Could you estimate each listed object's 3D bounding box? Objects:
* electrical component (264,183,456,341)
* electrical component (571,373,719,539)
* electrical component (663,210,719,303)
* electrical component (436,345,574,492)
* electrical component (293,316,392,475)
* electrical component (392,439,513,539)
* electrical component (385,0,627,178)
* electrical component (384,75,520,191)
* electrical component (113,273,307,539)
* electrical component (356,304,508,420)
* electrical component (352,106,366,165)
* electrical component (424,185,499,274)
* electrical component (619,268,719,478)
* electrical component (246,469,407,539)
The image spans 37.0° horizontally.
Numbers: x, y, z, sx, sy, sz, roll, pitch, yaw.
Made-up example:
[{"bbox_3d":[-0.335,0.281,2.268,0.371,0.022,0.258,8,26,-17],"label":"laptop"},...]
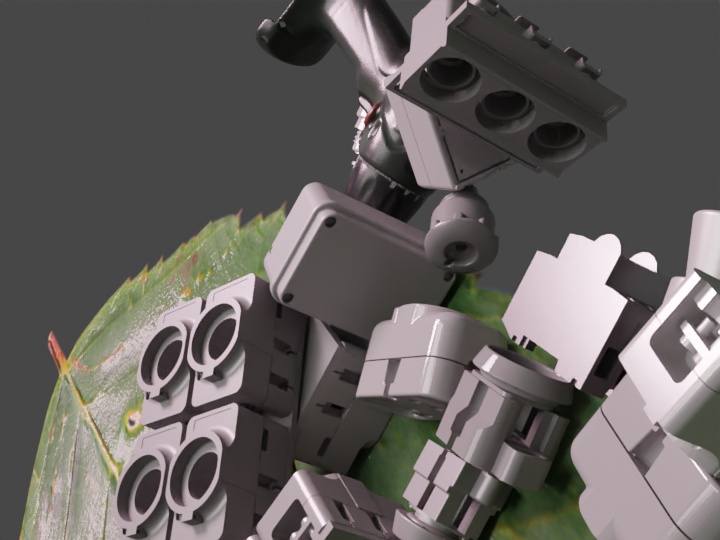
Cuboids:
[{"bbox_3d":[0.000,0.000,0.736,0.078,0.113,0.057,-60,24,15],"label":"electrical component"},{"bbox_3d":[0.135,0.096,0.466,0.059,0.054,0.095,-57,27,20],"label":"electrical component"},{"bbox_3d":[0.166,0.006,0.491,0.045,0.045,0.055,13,81,64],"label":"electrical component"},{"bbox_3d":[0.081,0.076,0.583,0.057,0.058,0.078,-68,25,6],"label":"electrical component"},{"bbox_3d":[-0.032,0.073,0.797,0.089,0.062,0.150,-62,26,10],"label":"electrical component"},{"bbox_3d":[0.049,0.134,0.611,0.055,0.048,0.066,-61,25,-4],"label":"electrical component"},{"bbox_3d":[0.088,-0.116,0.651,0.079,0.121,0.063,-39,35,45],"label":"electrical component"},{"bbox_3d":[0.060,-0.107,0.717,0.062,0.096,0.061,-26,17,-20],"label":"electrical component"},{"bbox_3d":[-0.101,0.105,0.730,0.105,0.060,0.186,-22,50,36],"label":"electrical component"},{"bbox_3d":[0.045,0.058,0.670,0.095,0.054,0.059,-13,58,59],"label":"electrical component"},{"bbox_3d":[0.015,-0.121,0.889,0.078,0.040,0.040,-64,26,6],"label":"electrical component"},{"bbox_3d":[0.068,-0.032,0.712,0.048,0.048,0.062,-44,24,39],"label":"electrical component"},{"bbox_3d":[0.154,0.048,0.426,0.055,0.089,0.050,-55,28,23],"label":"electrical component"},{"bbox_3d":[-0.037,0.201,0.645,0.150,0.089,0.061,-55,36,11],"label":"electrical component"}]
